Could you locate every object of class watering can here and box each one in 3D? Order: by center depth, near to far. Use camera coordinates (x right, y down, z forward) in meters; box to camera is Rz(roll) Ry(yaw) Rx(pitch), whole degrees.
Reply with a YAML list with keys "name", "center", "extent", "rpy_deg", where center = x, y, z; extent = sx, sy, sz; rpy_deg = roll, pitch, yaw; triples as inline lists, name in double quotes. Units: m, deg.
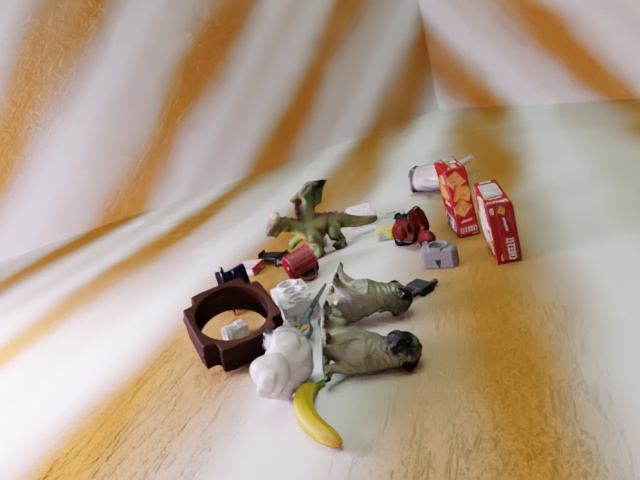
- name: "watering can"
  center: [0.486, -0.270, 2.075]
  extent: [0.224, 0.102, 0.353]
  rpy_deg: [-4, 22, 33]

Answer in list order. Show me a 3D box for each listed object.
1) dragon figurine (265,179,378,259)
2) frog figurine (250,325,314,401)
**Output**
- name: "dragon figurine"
  center: [0.005, -0.084, 1.663]
  extent: [0.414, 0.237, 0.124]
  rpy_deg: [-26, 38, -21]
- name: "frog figurine"
  center: [-0.069, 0.238, 0.984]
  extent: [0.122, 0.138, 0.159]
  rpy_deg: [13, -3, -3]
